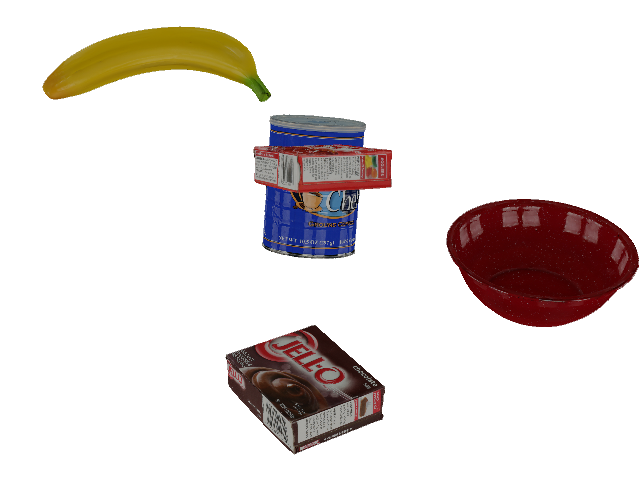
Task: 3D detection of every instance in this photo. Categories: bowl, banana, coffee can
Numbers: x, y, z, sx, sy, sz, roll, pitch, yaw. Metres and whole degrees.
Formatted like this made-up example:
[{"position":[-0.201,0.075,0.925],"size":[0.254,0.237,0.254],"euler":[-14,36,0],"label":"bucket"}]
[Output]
[{"position":[0.187,0.026,0.921],"size":[0.162,0.055,0.162],"euler":[1,33,-1],"label":"bowl"},{"position":[-0.143,-0.157,0.941],"size":[0.197,0.069,0.037],"euler":[-1,-34,-4],"label":"banana"},{"position":[-0.008,-0.060,1.146],"size":[0.103,0.140,0.103],"euler":[4,11,-1],"label":"coffee can"}]

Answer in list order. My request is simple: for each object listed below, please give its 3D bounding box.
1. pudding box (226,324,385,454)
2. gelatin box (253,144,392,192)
[{"position":[-0.014,0.121,0.887],"size":[0.089,0.039,0.114],"euler":[-18,35,-27],"label":"pudding box"},{"position":[0.000,-0.054,0.773],"size":[0.073,0.030,0.089],"euler":[-4,9,-23],"label":"gelatin box"}]
